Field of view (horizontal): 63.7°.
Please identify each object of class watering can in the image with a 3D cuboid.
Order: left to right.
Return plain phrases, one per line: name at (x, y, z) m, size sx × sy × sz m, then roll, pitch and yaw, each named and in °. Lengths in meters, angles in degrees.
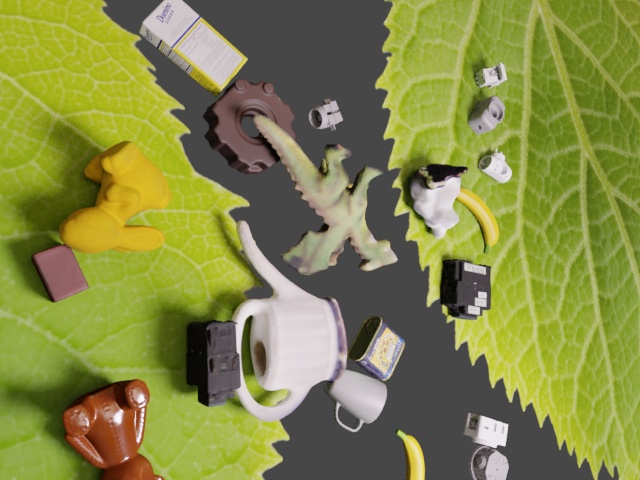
watering can at (-0.059, 0.139, 0.928) m, size 0.224 × 0.103 × 0.350 m, roll 3°, pitch 80°, yaw -32°

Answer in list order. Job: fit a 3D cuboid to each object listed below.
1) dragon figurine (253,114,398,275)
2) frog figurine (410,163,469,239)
dragon figurine at (0.003, -0.050, 0.999) m, size 0.407 × 0.122 × 0.245 m, roll 23°, pitch 79°, yaw -31°
frog figurine at (0.269, -0.091, 1.189) m, size 0.140 × 0.123 × 0.156 m, roll -40°, pitch 139°, yaw -38°
